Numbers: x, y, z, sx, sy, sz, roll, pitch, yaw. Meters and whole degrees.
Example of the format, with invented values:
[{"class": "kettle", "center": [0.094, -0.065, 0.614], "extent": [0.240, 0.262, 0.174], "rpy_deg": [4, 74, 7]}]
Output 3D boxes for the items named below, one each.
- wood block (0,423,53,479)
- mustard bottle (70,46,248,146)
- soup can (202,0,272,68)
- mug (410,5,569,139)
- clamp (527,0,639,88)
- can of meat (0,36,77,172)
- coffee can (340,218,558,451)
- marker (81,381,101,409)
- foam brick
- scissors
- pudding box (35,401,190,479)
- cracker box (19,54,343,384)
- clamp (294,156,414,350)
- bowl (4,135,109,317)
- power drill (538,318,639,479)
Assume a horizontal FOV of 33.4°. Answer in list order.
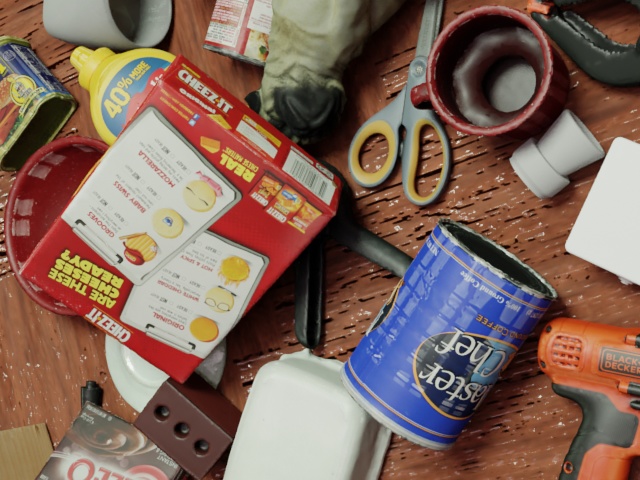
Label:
[{"class": "wood block", "center": [-0.282, 0.284, 0.979], "extent": [0.090, 0.090, 0.206], "rpy_deg": [-25, 77, 24]}, {"class": "mustard bottle", "center": [-0.138, -0.109, 0.915], "extent": [0.192, 0.058, 0.096], "rpy_deg": [35, 84, 13]}, {"class": "soup can", "center": [-0.052, -0.199, 0.890], "extent": [0.069, 0.068, 0.102], "rpy_deg": [20, 97, 26]}, {"class": "mug", "center": [0.125, -0.116, 0.792], "extent": [0.117, 0.081, 0.093], "rpy_deg": [-15, 82, 25]}, {"class": "clamp", "center": [0.244, -0.152, 0.733], "extent": [0.210, 0.036, 0.165], "rpy_deg": [29, 129, 28]}, {"class": "can of meat", "center": [-0.292, -0.127, 1.015], "extent": [0.084, 0.057, 0.102], "rpy_deg": [47, 109, 17]}, {"class": "coffee can", "center": [0.094, 0.069, 0.790], "extent": [0.103, 0.102, 0.140], "rpy_deg": [38, 105, 22]}, {"class": "marker", "center": [-0.214, 0.191, 0.987], "extent": [0.020, 0.020, 0.121], "rpy_deg": [2, 89, 26]}, {"class": "foam brick", "center": [-0.109, 0.154, 0.907], "extent": [0.078, 0.051, 0.053], "rpy_deg": [39, 106, 6]}, {"class": "scissors", "center": [0.064, -0.126, 0.859], "extent": [0.096, 0.016, 0.202], "rpy_deg": [-5, 86, 26]}, {"class": "pudding box", "center": [-0.180, 0.206, 0.932], "extent": [0.114, 0.039, 0.090], "rpy_deg": [22, 65, 20]}, {"class": "cracker box", "center": [-0.110, -0.012, 0.843], "extent": [0.164, 0.072, 0.214], "rpy_deg": [37, 118, -11]}, {"class": "clamp", "center": [-0.006, 0.001, 0.878], "extent": [0.120, 0.039, 0.171], "rpy_deg": [-41, 67, 14]}, {"class": "bowl", "center": [-0.209, -0.012, 0.970], "extent": [0.162, 0.055, 0.162], "rpy_deg": [-1, 88, 26]}, {"class": "power drill", "center": [0.233, 0.156, 0.745], "extent": [0.185, 0.057, 0.187], "rpy_deg": [10, 90, 30]}]
